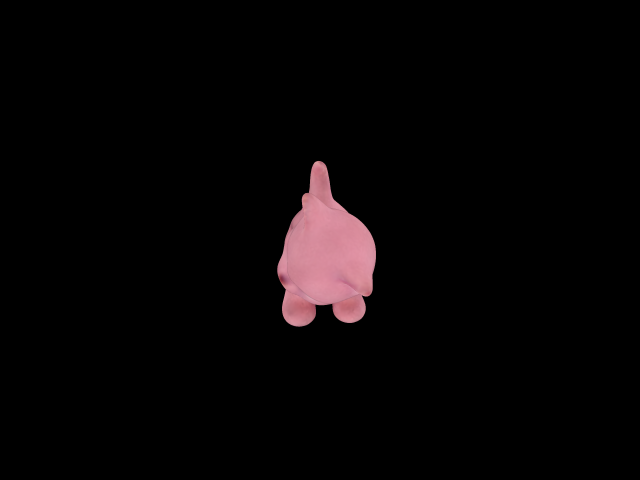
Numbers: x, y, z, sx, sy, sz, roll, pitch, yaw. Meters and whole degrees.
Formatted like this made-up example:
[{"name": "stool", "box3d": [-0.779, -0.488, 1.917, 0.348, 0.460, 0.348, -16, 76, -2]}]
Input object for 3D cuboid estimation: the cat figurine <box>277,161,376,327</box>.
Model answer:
[{"name": "cat figurine", "box3d": [0.004, 0.001, 0.400, 0.067, 0.118, 0.127, -2, 50, -2]}]
